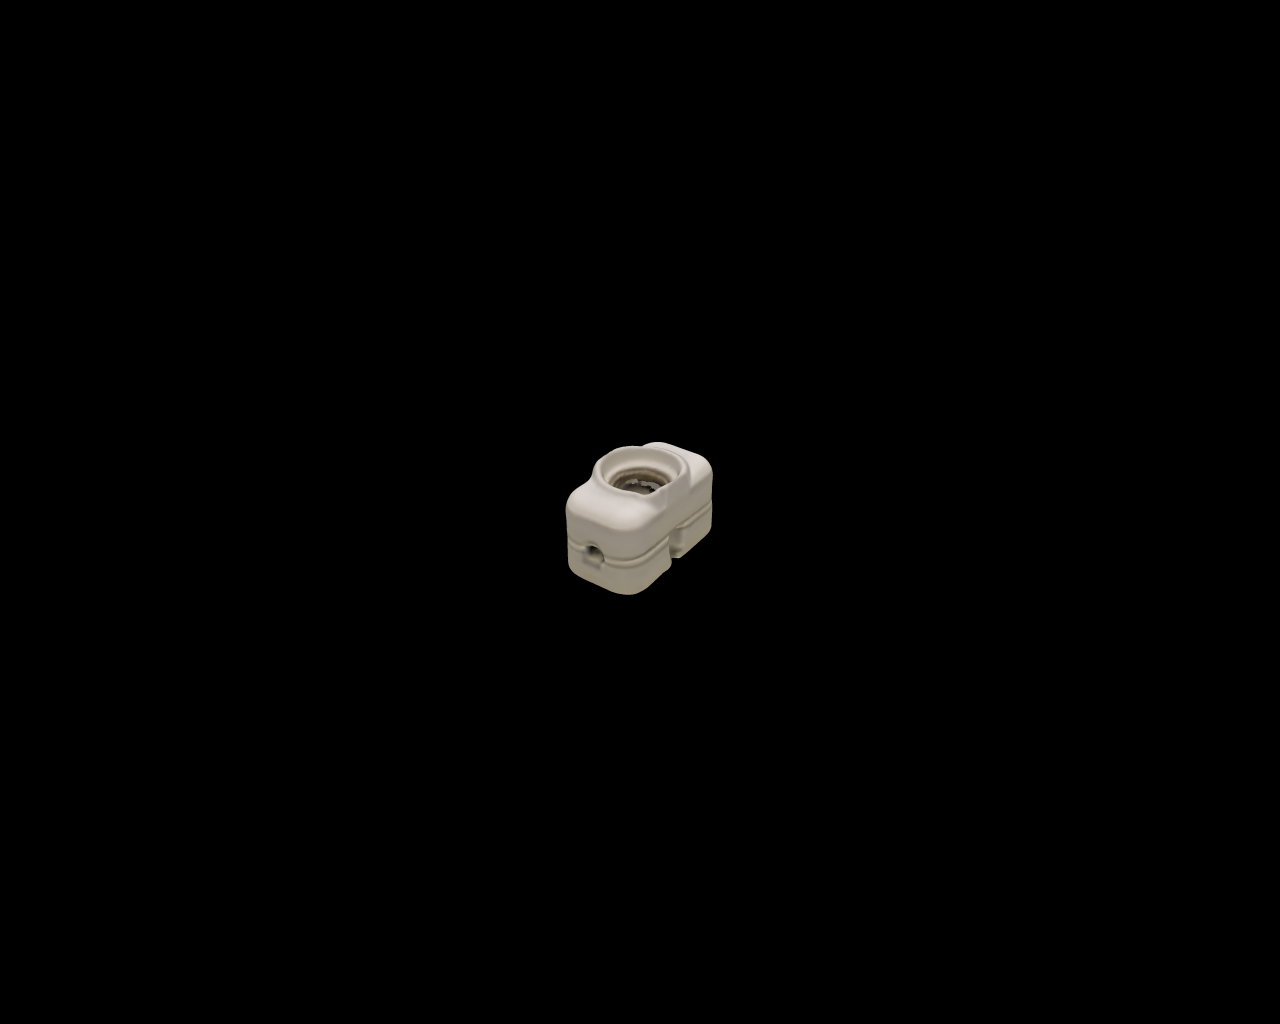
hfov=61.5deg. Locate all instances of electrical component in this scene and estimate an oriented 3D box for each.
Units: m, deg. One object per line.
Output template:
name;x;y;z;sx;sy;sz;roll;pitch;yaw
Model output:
electrical component;0.001;-0.003;0.650;0.054;0.059;0.095;22;40;30
